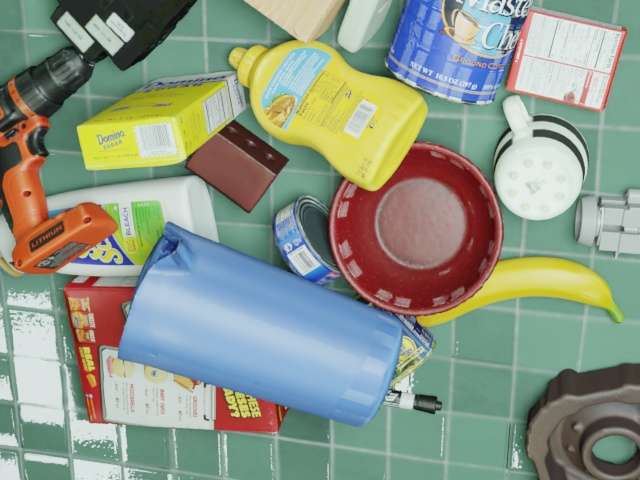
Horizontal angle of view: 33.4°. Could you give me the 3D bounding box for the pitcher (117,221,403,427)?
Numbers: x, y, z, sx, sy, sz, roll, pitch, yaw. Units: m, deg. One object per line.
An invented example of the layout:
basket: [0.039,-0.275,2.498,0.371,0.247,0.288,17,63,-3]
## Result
pitcher: [-0.056,0.089,0.984,0.242,0.149,0.145,20,95,-4]

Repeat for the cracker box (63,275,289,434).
cracker box: [-0.145,0.112,1.114,0.214,0.072,0.164,0,112,14]

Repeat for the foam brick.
foam brick: [-0.079,-0.074,1.030,0.078,0.053,0.051,35,116,-3]

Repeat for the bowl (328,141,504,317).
bowl: [0.091,-0.013,0.997,0.162,0.055,0.162,2,98,13]

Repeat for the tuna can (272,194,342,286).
tuna can: [-0.007,0.001,1.023,0.034,0.086,0.086,-32,101,25]

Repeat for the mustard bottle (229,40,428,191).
mustard bottle: [-0.005,-0.128,0.966,0.192,0.058,0.096,31,89,22]

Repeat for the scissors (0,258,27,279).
scissors: [-0.407,-0.009,1.161,0.202,0.016,0.096,33,112,-1]

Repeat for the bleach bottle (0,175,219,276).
bleach bottle: [-0.233,-0.002,1.091,0.251,0.068,0.102,-8,100,18]

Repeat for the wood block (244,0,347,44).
wood block: [0.018,-0.280,0.899,0.091,0.090,0.206,36,116,-1]

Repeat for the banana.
banana: [0.188,0.050,1.015,0.198,0.037,0.069,-1,102,14]

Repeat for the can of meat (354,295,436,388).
can of meat: [0.053,0.102,1.065,0.102,0.057,0.084,-39,100,25]

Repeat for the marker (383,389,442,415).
marker: [0.066,0.162,1.106,0.121,0.020,0.020,8,113,12]

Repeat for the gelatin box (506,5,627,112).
gelatin box: [0.214,-0.158,0.930,0.089,0.030,0.073,15,114,10]

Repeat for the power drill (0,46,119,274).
power drill: [-0.268,-0.075,1.042,0.185,0.057,0.188,-33,72,19]

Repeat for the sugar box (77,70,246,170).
sugar box: [-0.137,-0.112,0.961,0.093,0.176,0.048,-3,113,15]

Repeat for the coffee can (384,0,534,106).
coffee can: [0.124,-0.198,0.897,0.103,0.102,0.140,22,116,5]
